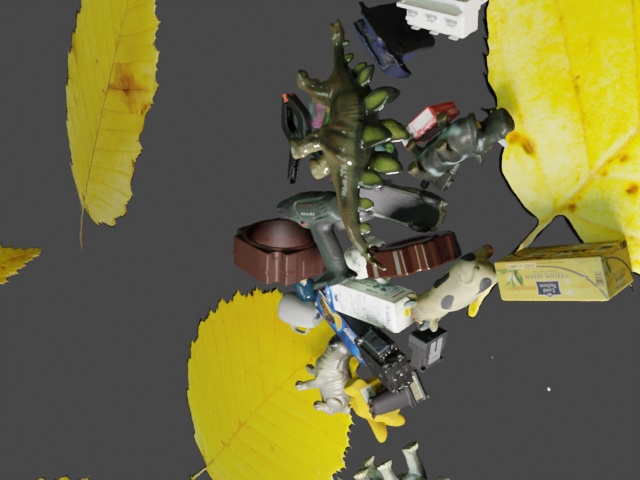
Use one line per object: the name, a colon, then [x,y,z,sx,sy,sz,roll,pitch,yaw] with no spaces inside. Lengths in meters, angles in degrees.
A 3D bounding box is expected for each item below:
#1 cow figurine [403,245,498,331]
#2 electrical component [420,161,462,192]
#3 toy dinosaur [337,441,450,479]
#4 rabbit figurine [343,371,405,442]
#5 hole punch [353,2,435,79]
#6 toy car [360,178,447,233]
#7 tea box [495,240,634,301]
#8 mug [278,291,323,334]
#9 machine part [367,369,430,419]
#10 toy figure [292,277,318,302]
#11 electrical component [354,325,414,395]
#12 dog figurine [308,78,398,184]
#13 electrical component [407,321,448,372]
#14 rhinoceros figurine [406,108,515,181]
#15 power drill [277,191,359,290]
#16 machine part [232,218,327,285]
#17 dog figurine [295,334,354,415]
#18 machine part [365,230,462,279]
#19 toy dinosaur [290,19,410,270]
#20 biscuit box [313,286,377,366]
cow figurine: [0.240,0.097,0.986,0.085,0.127,0.195,59,138,20]
electrical component: [0.222,-0.122,0.998,0.063,0.021,0.094,49,136,24]
toy dinosaur: [0.187,0.607,1.280,0.192,0.131,0.404,60,147,14]
rabbit figurine: [0.131,0.381,1.270,0.162,0.122,0.173,53,153,7]
hole punch: [0.121,-0.349,0.957,0.142,0.116,0.092,62,149,11]
toy car: [0.141,-0.071,1.017,0.202,0.056,0.073,16,109,-3]
tea box: [0.373,0.049,0.831,0.170,0.098,0.068,-9,97,53]
mug: [-0.047,0.199,1.407,0.107,0.081,0.109,13,110,38]
machine part: [0.166,0.341,1.173,0.084,0.139,0.039,66,166,4]
toy figure: [-0.058,0.085,1.391,0.064,0.058,0.154,-43,67,44]
electrical component: [0.132,0.247,1.133,0.115,0.058,0.134,36,157,46]
dog figurine: [0.056,-0.230,1.087,0.192,0.108,0.219,-13,93,52]
electrical component: [0.220,0.200,1.096,0.048,0.075,0.119,28,122,42]
rhinoceros figurine: [0.232,-0.156,0.900,0.190,0.112,0.073,-32,44,43]
power drill: [-0.002,-0.003,1.133,0.232,0.086,0.207,-14,88,56]
machine part: [-0.090,0.020,1.285,0.202,0.201,0.087,24,122,43]
dog figurine: [0.056,0.334,1.340,0.172,0.121,0.190,38,121,-11]
machine part: [0.171,0.025,1.007,0.179,0.179,0.056,-10,94,51]
toy dinosaur: [0.051,-0.176,0.955,0.199,0.105,0.471,-7,80,32]
biscuit box: [0.070,0.199,1.281,0.203,0.063,0.059,49,138,25]
